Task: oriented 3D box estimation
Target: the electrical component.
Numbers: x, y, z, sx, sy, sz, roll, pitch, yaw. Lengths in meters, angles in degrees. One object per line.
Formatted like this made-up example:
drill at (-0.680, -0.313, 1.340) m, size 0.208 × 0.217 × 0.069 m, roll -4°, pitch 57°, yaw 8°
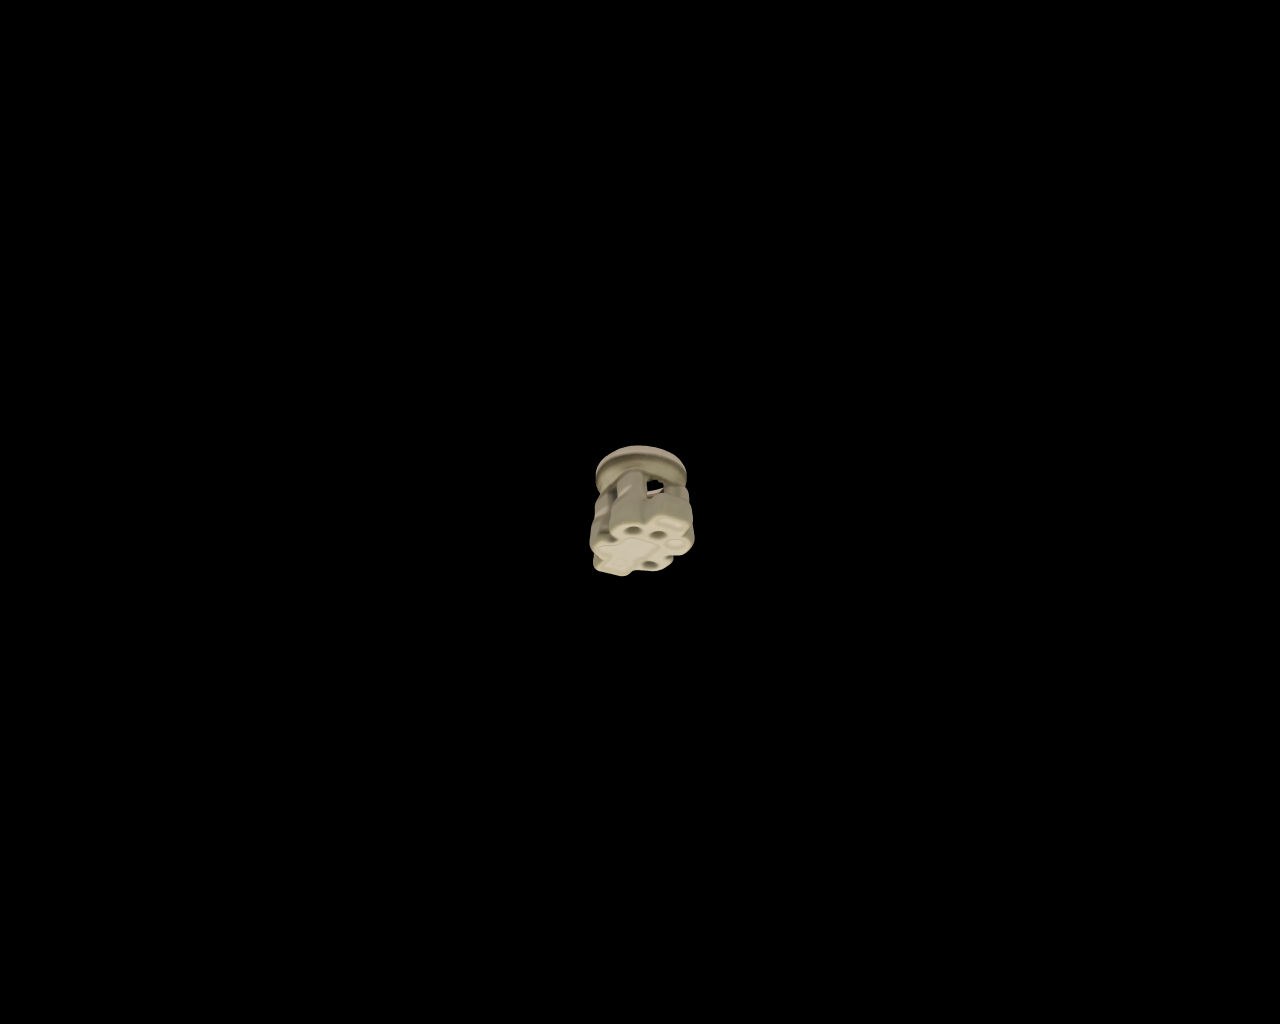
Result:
electrical component at (0.001, -0.003, 0.650) m, size 0.058 × 0.057 × 0.078 m, roll 18°, pitch -35°, yaw -27°
